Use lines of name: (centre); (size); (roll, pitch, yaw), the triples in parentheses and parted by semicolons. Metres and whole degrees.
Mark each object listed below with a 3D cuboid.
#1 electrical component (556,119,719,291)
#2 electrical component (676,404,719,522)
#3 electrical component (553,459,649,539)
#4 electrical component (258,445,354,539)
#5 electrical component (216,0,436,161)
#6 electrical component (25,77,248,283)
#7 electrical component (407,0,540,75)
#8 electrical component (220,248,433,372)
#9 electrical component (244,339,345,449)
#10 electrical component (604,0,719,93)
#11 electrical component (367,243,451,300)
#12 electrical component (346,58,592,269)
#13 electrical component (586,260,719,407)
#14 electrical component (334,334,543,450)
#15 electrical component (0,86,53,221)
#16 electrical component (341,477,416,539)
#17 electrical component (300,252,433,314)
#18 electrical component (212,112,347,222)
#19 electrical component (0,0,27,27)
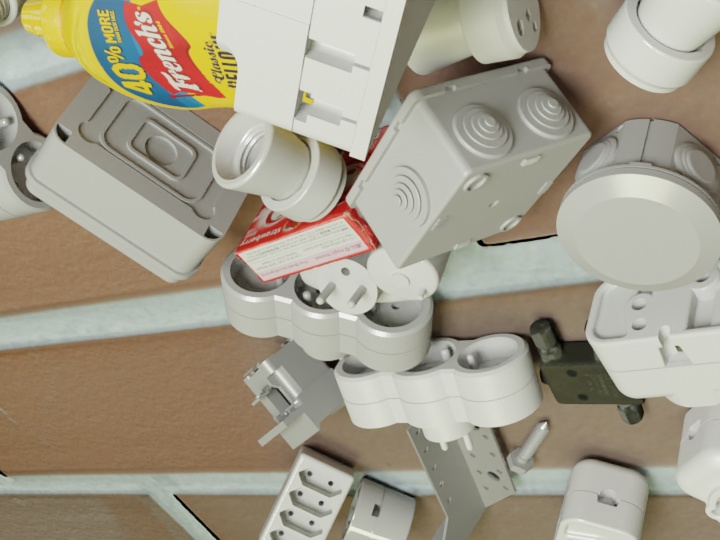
electrical component: (0.143, -0.031, 0.540); (0.080, 0.051, 0.080); (14, 141, 12)
electrical component: (0.247, 0.124, 0.661); (0.095, 0.059, 0.053); (25, 142, -2)
electrical component: (0.169, 0.179, 0.764); (0.054, 0.059, 0.095); (14, 141, 12)
electrical component: (-0.044, 0.190, 0.882); (0.047, 0.083, 0.076); (26, 180, -2)
electrical component: (0.002, -0.131, 0.416); (0.062, 0.150, 0.089); (20, 142, 3)
electrical component: (-0.127, -0.055, 0.628); (0.113, 0.078, 0.057); (35, 138, -13)
electrical component: (0.050, -0.116, 0.495); (0.055, 0.045, 0.045); (-4, 134, 30)
electrical component: (-0.021, 0.033, 0.698); (0.138, 0.052, 0.073); (14, 141, 12)
electrical component: (-0.043, 0.082, 0.754); (0.063, 0.081, 0.042); (51, 139, 2)
electrical component: (0.136, -0.109, 0.459); (0.045, 0.045, 0.055); (26, 142, -3)
electrical component: (0.032, -0.019, 0.588); (0.040, 0.078, 0.040); (14, 140, 12)
electrical component: (0.053, -0.050, 0.526); (0.048, 0.100, 0.099); (58, 145, 18)
electrical component: (0.183, 0.036, 0.596); (0.095, 0.053, 0.059); (-11, 130, 35)
electrical component: (0.054, 0.088, 0.707); (0.138, 0.052, 0.073); (-6, 114, 32)
electrical component: (-0.255, -0.087, 0.677); (0.074, 0.052, 0.138); (-9, 131, 35)
electrical component: (0.016, 0.203, 0.875); (0.047, 0.055, 0.055); (19, 142, -1)
electrical component: (0.000, 0.000, 0.627); (0.077, 0.079, 0.043); (6, 121, 21)
electrical component: (-0.040, -0.052, 0.545); (0.045, 0.045, 0.055); (-18, 149, 40)
electrical component: (-0.201, -0.147, 0.572); (0.048, 0.062, 0.048); (14, 141, 12)
